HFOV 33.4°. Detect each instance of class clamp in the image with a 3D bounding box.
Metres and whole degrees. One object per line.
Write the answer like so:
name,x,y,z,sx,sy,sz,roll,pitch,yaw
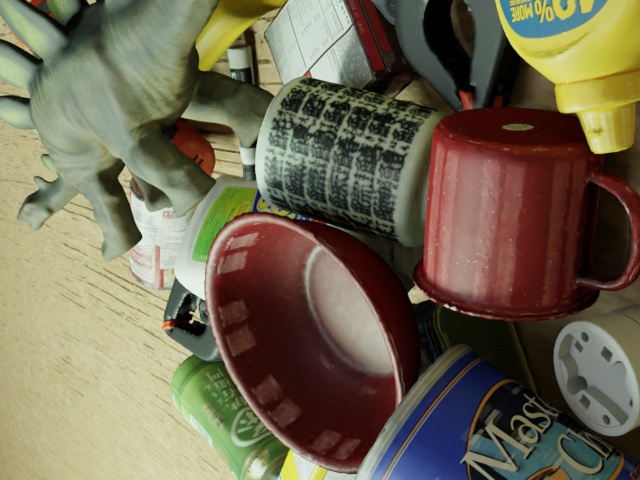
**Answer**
clamp,0.057,-0.146,0.556,0.120,0.039,0.171,6,108,51
clamp,-0.081,0.065,0.937,0.210,0.036,0.164,-35,73,53

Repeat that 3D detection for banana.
banana,-0.062,-0.158,0.771,0.198,0.037,0.069,-34,56,48

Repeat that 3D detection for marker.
marker,-0.057,-0.092,0.839,0.020,0.020,0.121,27,127,56

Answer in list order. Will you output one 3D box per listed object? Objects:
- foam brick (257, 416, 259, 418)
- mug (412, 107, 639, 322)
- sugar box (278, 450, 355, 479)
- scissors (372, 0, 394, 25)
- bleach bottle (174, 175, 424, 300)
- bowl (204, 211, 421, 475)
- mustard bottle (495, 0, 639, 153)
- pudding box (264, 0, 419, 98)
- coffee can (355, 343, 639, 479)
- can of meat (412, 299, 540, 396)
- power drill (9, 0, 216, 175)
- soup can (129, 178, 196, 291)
foam brick,-0.018,0.097,0.804,0.053,0.078,0.051,47,142,39
mug,0.102,-0.013,0.511,0.117,0.093,0.081,20,118,40
sugar box,0.023,0.161,0.740,0.176,0.093,0.048,112,148,-51
scissors,0.051,-0.150,0.595,0.202,0.016,0.096,42,111,16
bleach bottle,-0.005,0.001,0.729,0.251,0.068,0.102,-1,60,55
bowl,0.005,0.050,0.614,0.162,0.055,0.162,27,131,37
mustard bottle,0.110,-0.132,0.456,0.096,0.058,0.191,2,107,59
pudding box,0.011,-0.120,0.674,0.114,0.039,0.090,-36,71,60
coffee can,0.099,0.131,0.519,0.140,0.102,0.103,34,138,20
can of meat,0.079,0.081,0.634,0.084,0.057,0.102,-29,79,61
power drill,-0.178,-0.132,0.920,0.187,0.057,0.185,45,175,-29
soup can,-0.144,-0.013,0.996,0.069,0.068,0.102,49,144,41
